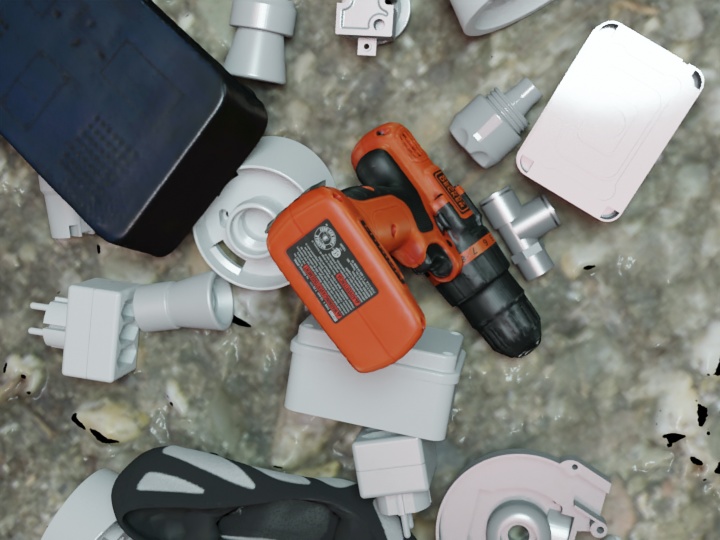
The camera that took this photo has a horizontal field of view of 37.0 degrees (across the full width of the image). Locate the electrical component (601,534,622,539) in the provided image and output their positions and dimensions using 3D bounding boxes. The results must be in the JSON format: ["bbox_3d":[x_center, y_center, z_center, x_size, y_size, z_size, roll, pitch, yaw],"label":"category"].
[{"bbox_3d":[0.191,0.212,0.738,0.062,0.048,0.048,15,99,1],"label":"electrical component"}]

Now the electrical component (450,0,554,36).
[{"bbox_3d":[0.098,-0.202,0.674,0.108,0.108,0.060,-30,85,11],"label":"electrical component"}]

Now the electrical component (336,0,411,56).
[{"bbox_3d":[0.008,-0.176,0.715,0.048,0.055,0.066,5,97,9],"label":"electrical component"}]

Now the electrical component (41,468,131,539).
[{"bbox_3d":[-0.185,0.194,0.772,0.064,0.099,0.099,29,100,11],"label":"electrical component"}]

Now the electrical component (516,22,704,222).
[{"bbox_3d":[0.161,-0.096,0.700,0.078,0.057,0.113,32,102,4],"label":"electrical component"}]

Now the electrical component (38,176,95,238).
[{"bbox_3d":[-0.208,-0.048,0.775,0.040,0.040,0.046,-3,101,10],"label":"electrical component"}]

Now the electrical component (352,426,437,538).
[{"bbox_3d":[0.028,0.145,0.745,0.047,0.066,0.076,-9,95,10],"label":"electrical component"}]

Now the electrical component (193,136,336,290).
[{"bbox_3d":[-0.067,-0.038,0.752,0.099,0.064,0.099,3,111,8],"label":"electrical component"}]

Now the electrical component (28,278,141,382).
[{"bbox_3d":[-0.204,0.040,0.780,0.077,0.047,0.065,8,98,8],"label":"electrical component"}]

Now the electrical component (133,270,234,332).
[{"bbox_3d":[-0.129,0.025,0.770,0.065,0.044,0.044,-7,95,15],"label":"electrical component"}]

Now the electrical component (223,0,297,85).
[{"bbox_3d":[-0.069,-0.158,0.736,0.045,0.045,0.055,11,98,8],"label":"electrical component"}]

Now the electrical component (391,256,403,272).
[{"bbox_3d":[0.000,0.000,0.737,0.055,0.047,0.055,5,107,17],"label":"electrical component"}]

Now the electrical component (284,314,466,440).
[{"bbox_3d":[0.012,0.068,0.733,0.113,0.078,0.057,11,101,8],"label":"electrical component"}]

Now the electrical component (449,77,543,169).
[{"bbox_3d":[0.093,-0.101,0.717,0.062,0.043,0.043,-42,89,11],"label":"electrical component"}]
